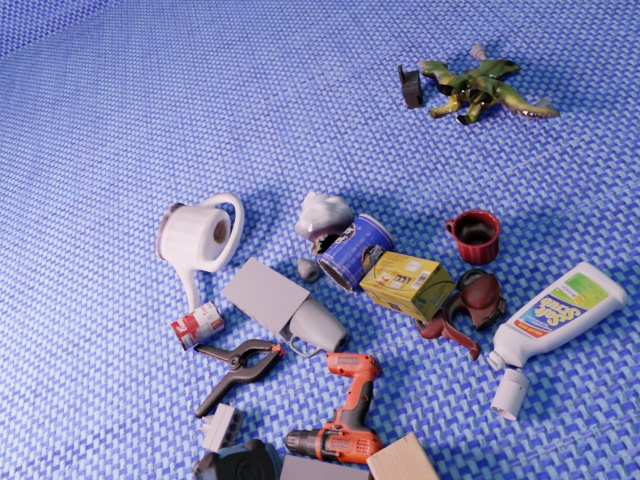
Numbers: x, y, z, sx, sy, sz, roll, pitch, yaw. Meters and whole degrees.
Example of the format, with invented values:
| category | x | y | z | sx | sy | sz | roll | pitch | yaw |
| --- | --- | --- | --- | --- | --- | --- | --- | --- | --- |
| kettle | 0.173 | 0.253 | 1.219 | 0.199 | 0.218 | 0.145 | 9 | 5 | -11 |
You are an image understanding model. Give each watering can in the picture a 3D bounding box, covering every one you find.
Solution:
| category | x | y | z | sx | sy | sz | roll | pitch | yaw |
| --- | --- | --- | --- | --- | --- | --- | --- | --- | --- |
| watering can | -0.310 | 0.032 | 1.258 | 0.225 | 0.102 | 0.353 | 9 | 68 | 28 |

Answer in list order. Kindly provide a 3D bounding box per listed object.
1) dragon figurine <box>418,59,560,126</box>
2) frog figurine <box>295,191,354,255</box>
| category | x | y | z | sx | sy | sz | roll | pitch | yaw |
| --- | --- | --- | --- | --- | --- | --- | --- | --- | --- |
| dragon figurine | 0.422 | -0.397 | 1.296 | 0.413 | 0.119 | 0.247 | 20 | 56 | 32 |
| frog figurine | 0.004 | -0.060 | 1.191 | 0.136 | 0.121 | 0.162 | -33 | 59 | 21 |
